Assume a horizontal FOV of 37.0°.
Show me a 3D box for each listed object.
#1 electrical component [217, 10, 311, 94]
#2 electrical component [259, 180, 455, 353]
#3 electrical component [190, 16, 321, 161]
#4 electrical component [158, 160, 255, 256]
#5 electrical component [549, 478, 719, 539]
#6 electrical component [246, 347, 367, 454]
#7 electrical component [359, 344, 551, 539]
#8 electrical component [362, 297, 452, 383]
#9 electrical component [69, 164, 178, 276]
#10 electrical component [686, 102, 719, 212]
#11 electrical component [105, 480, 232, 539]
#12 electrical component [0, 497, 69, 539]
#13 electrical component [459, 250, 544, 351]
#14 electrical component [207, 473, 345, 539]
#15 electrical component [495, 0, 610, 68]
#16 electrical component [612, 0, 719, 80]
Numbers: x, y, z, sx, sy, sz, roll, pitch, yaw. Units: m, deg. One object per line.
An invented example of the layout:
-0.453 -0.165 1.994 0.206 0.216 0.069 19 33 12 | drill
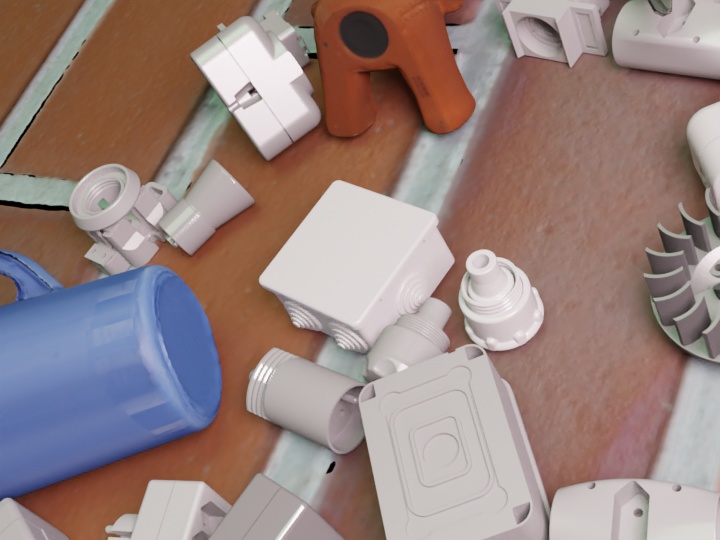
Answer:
-0.078 -0.172 0.863 0.064 0.042 0.081 -36 48 -4 | electrical component
0.000 0.000 0.682 0.100 0.048 0.099 22 68 38 | electrical component
-0.074 -0.137 0.795 0.059 0.095 0.053 -36 14 -2 | electrical component
-0.115 -0.043 0.784 0.065 0.044 0.044 -45 47 -3 | electrical component
0.130 0.142 0.505 0.077 0.043 0.079 -4 53 26 | electrical component
-0.035 0.076 0.646 0.081 0.043 0.043 18 65 37 | electrical component
0.051 0.107 0.566 0.078 0.057 0.113 -23 48 11 | electrical component
0.032 0.046 0.634 0.043 0.043 0.062 16 63 36 | electrical component
-0.180 -0.042 0.806 0.058 0.057 0.078 21 67 38 | electrical component
0.239 -0.075 0.609 0.095 0.053 0.059 -21 48 12 | electrical component
-0.120 0.161 0.622 0.077 0.047 0.065 -4 54 26 | electrical component
-0.220 0.192 0.641 0.096 0.061 0.061 -43 47 -8 | electrical component
0.077 0.013 0.620 0.048 0.062 0.048 -12 50 15 | electrical component
-0.023 0.155 0.550 0.076 0.083 0.047 23 69 39 | electrical component
0.140 -0.182 0.754 0.081 0.042 0.063 21 66 37 | electrical component
0.216 -0.161 0.696 0.077 0.043 0.079 17 65 37 | electrical component
